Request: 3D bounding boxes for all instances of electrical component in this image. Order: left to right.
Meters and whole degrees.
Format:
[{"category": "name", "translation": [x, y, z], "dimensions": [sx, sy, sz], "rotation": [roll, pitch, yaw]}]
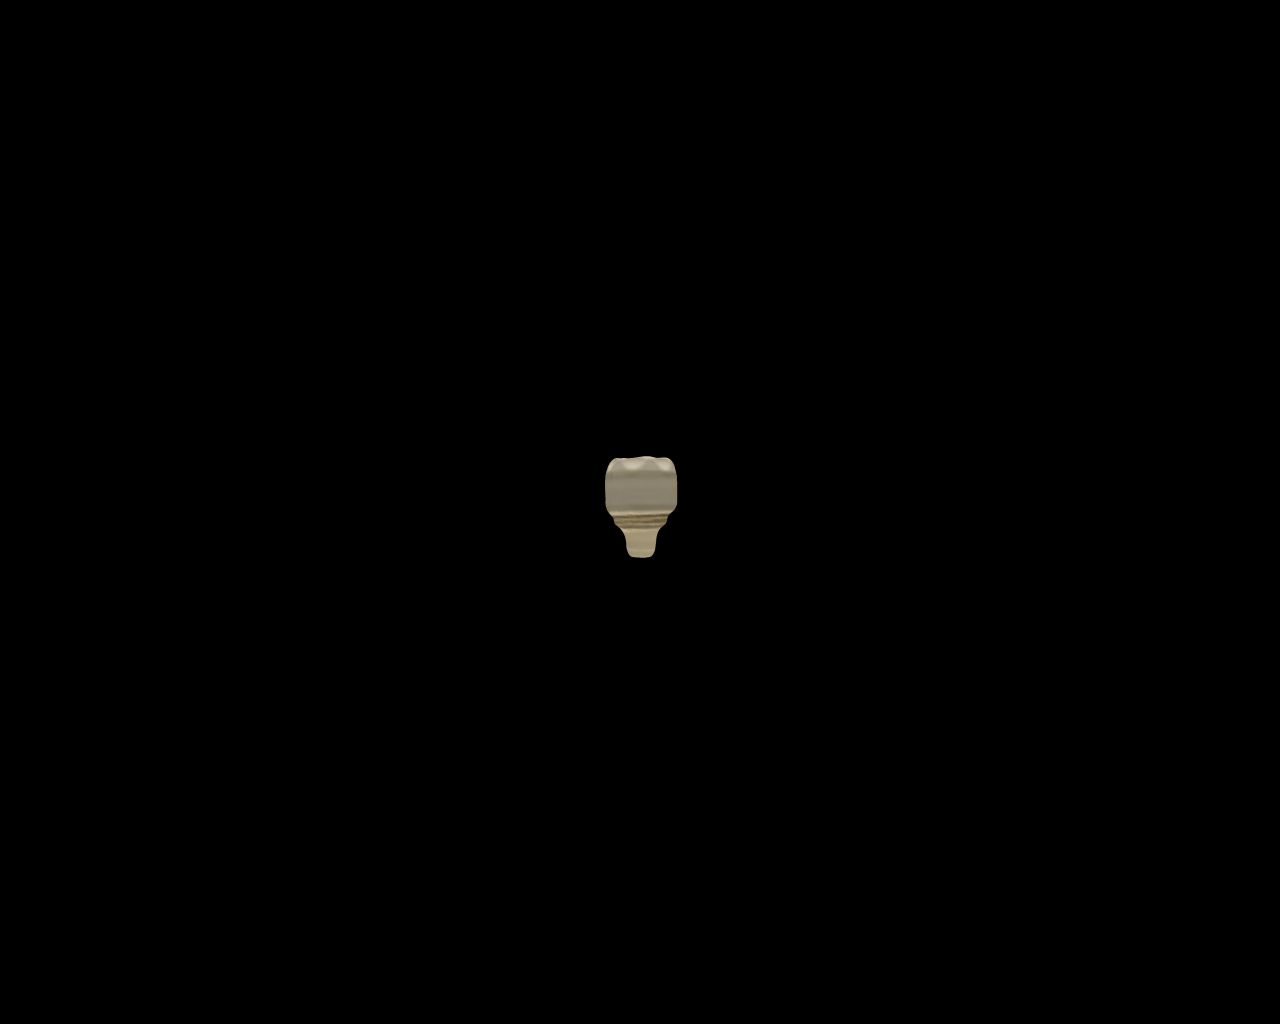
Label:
[{"category": "electrical component", "translation": [0.001, -0.003, 0.650], "dimensions": [0.043, 0.062, 0.043], "rotation": [0, 0, 0]}]
